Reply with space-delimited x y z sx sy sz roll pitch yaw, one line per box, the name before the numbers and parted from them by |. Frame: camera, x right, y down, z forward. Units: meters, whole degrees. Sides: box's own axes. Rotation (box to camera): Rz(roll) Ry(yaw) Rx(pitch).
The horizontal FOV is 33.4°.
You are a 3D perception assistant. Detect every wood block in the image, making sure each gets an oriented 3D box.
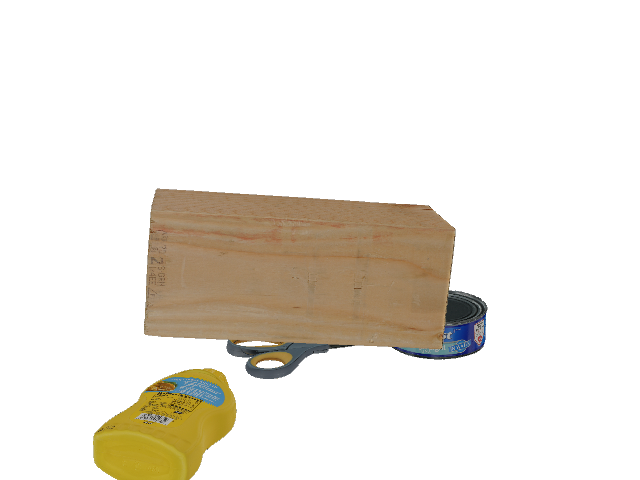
wood block | -0.019 0.020 0.763 0.206 0.090 0.091 3 11 -7

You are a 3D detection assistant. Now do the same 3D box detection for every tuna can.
tuna can | 0.098 0.071 0.909 0.086 0.034 0.086 -1 16 0

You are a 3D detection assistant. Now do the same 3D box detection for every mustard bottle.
mustard bottle | -0.136 0.171 1.039 0.096 0.058 0.191 7 18 16

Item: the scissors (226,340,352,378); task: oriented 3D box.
scissors | -0.005 0.129 1.212 0.201 0.016 0.096 2 24 -7
